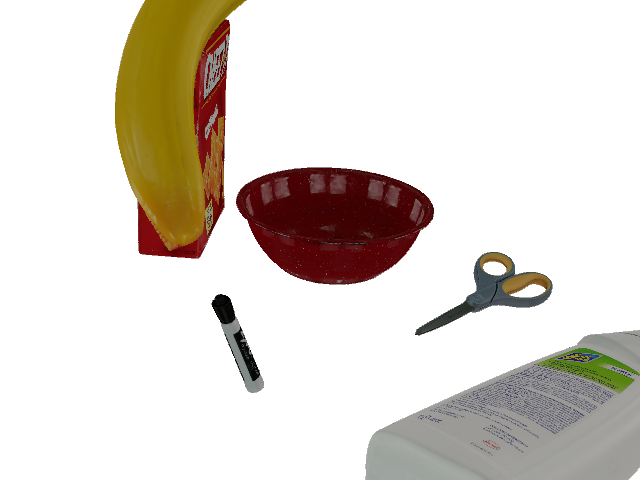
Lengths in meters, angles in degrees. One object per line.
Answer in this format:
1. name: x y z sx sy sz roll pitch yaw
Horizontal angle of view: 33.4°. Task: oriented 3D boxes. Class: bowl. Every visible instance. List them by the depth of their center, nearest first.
1. bowl: 0.011 -0.008 0.877 0.162 0.055 0.162 2 24 -1

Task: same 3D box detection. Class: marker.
1. marker: -0.081 0.101 1.046 0.020 0.121 0.020 -12 35 8

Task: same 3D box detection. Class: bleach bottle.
1. bleach bottle: 0.145 0.104 0.600 0.250 0.068 0.103 -17 27 -39

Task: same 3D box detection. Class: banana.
1. banana: -0.064 -0.087 0.524 0.069 0.197 0.037 12 -33 7

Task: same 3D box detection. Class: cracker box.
1. cracker box: -0.138 -0.110 1.093 0.072 0.214 0.164 5 22 2

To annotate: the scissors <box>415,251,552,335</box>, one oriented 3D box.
1. scissors: 0.161 0.054 1.152 0.201 0.016 0.096 -9 40 -29
